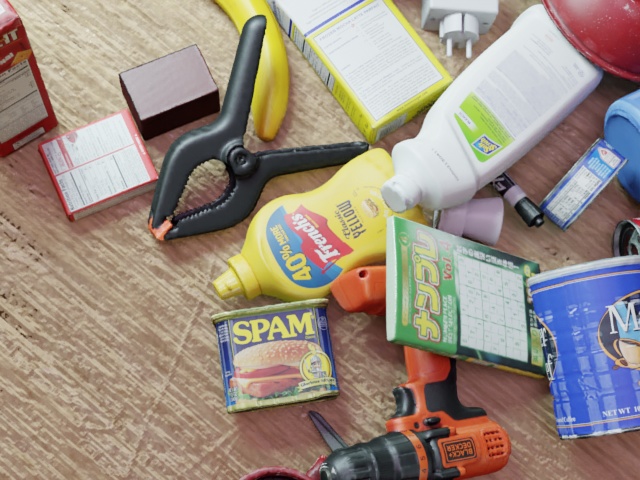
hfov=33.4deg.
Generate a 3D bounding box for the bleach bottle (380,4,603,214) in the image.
[{"bbox_3d":[0.141,-0.108,0.948,0.250,0.068,0.102,-38,82,-28],"label":"bleach bottle"}]

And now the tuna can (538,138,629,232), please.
[{"bbox_3d":[0.236,-0.050,0.960,0.034,0.086,0.086,42,75,8],"label":"tuna can"}]

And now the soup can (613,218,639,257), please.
[{"bbox_3d":[0.326,0.007,0.962,0.102,0.068,0.068,-10,76,-8],"label":"soup can"}]

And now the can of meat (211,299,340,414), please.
[{"bbox_3d":[-0.037,0.101,0.912,0.102,0.057,0.084,-8,78,-7],"label":"can of meat"}]

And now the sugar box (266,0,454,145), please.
[{"bbox_3d":[0.035,-0.186,1.002,0.093,0.048,0.176,-32,76,-13],"label":"sugar box"}]

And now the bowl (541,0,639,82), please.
[{"bbox_3d":[0.282,-0.226,0.993,0.162,0.055,0.162,16,52,-22],"label":"bowl"}]

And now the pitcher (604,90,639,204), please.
[{"bbox_3d":[0.387,-0.127,0.970,0.242,0.145,0.149,-22,74,-7],"label":"pitcher"}]

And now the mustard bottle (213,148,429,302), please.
[{"bbox_3d":[-0.006,0.001,0.940,0.191,0.058,0.096,-28,87,-11],"label":"mustard bottle"}]

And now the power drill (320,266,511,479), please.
[{"bbox_3d":[0.065,0.116,0.888,0.184,0.057,0.187,-1,73,-35],"label":"power drill"}]

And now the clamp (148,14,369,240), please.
[{"bbox_3d":[-0.064,-0.071,0.952,0.164,0.036,0.210,41,86,-21],"label":"clamp"}]

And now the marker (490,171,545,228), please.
[{"bbox_3d":[0.163,-0.057,0.974,0.020,0.020,0.121,-32,64,-12],"label":"marker"}]

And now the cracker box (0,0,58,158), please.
[{"bbox_3d":[-0.303,-0.179,0.883,0.072,0.214,0.164,-36,81,-14],"label":"cracker box"}]

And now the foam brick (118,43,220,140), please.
[{"bbox_3d":[-0.136,-0.134,0.969,0.078,0.053,0.051,-23,78,-11],"label":"foam brick"}]

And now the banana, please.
[{"bbox_3d":[-0.069,-0.188,1.001,0.070,0.037,0.198,-32,77,11],"label":"banana"}]

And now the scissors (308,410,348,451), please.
[{"bbox_3d":[0.073,0.220,0.909,0.096,0.016,0.202,-22,78,-12],"label":"scissors"}]

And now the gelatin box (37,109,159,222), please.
[{"bbox_3d":[-0.198,-0.066,0.957,0.089,0.030,0.073,-24,80,-11],"label":"gelatin box"}]

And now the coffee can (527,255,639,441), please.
[{"bbox_3d":[0.241,0.092,0.907,0.102,0.103,0.140,-8,81,-7],"label":"coffee can"}]

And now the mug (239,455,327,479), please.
[{"bbox_3d":[-0.030,0.223,0.865,0.093,0.081,0.117,36,75,5],"label":"mug"}]
